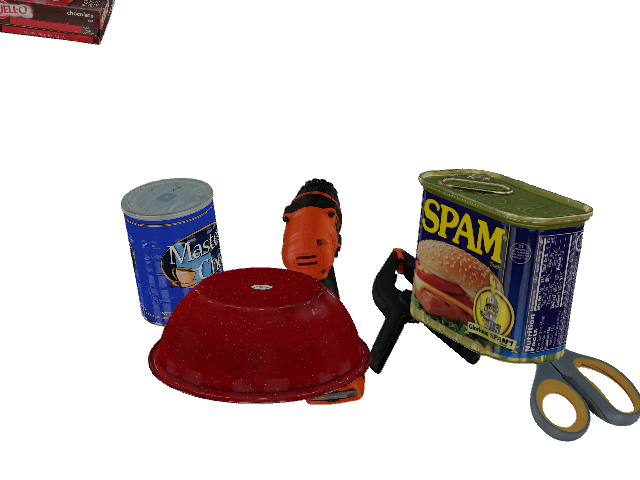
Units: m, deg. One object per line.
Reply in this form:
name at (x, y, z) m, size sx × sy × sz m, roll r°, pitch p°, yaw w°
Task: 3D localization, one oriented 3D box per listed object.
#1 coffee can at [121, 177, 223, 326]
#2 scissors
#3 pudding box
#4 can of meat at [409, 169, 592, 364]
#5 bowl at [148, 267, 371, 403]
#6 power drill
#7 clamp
coffee can at (-0.164, 0.013, 1.213) m, size 0.103 × 0.140 × 0.103 m, roll -5°, pitch 26°, yaw 2°
scissors at (0.173, 0.096, 0.891) m, size 0.096 × 0.016 × 0.202 m, roll -32°, pitch 52°, yaw -29°
pudding box at (-0.226, -0.214, 0.924) m, size 0.090 × 0.039 × 0.113 m, roll 7°, pitch 35°, yaw -5°
can of meat at (0.095, 0.013, 0.592) m, size 0.057 × 0.084 × 0.102 m, roll -6°, pitch 20°, yaw -32°
bowl at (-0.043, 0.059, 0.764) m, size 0.162 × 0.055 × 0.162 m, roll 1°, pitch 16°, yaw 0°
power drill at (0.002, 0.046, 1.016) m, size 0.057 × 0.187 × 0.184 m, roll -7°, pitch 20°, yaw 8°
clamp at (0.111, 0.078, 1.180) m, size 0.120 × 0.171 × 0.039 m, roll 5°, pitch -43°, yaw -5°
